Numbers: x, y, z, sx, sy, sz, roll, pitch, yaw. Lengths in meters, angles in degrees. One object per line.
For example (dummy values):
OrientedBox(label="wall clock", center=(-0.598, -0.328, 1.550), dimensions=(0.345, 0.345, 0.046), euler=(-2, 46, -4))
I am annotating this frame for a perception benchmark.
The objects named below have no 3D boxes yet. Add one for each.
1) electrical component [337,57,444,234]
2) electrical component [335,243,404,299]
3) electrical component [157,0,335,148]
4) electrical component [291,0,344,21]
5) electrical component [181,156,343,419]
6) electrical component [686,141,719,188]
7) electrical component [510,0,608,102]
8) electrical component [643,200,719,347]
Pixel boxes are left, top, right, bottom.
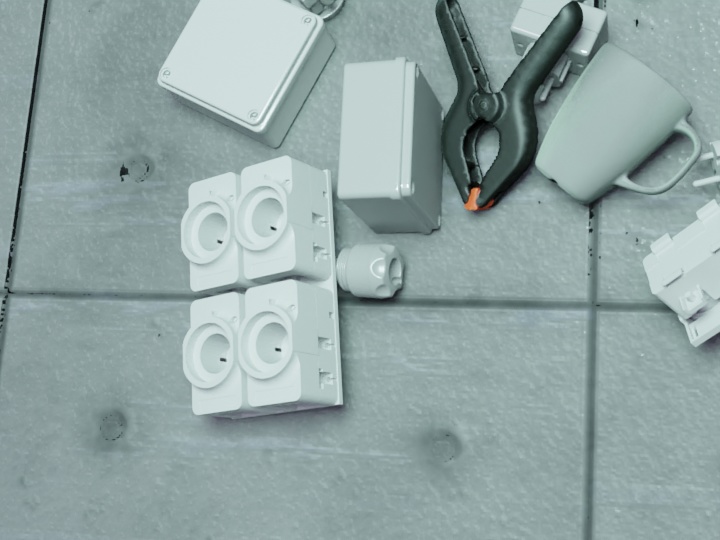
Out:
OrientedBox(label="electrical component", center=(0.025, -0.092, 0.826), dimensions=(0.056, 0.109, 0.108), euler=(-1, 77, 16))
OrientedBox(label="electrical component", center=(0.000, 0.000, 0.845), dimensions=(0.062, 0.043, 0.043), euler=(2, 77, 28))
OrientedBox(label="electrical component", center=(-0.095, -0.175, 0.902), dimensions=(0.109, 0.056, 0.108), euler=(27, 85, 18))
OrientedBox(label="electrical component", center=(-0.040, -0.239, 0.904), dimensions=(0.048, 0.055, 0.066), euler=(-42, 72, 2))
OrientedBox(label="electrical component", center=(-0.079, 0.015, 0.834), dimensions=(0.105, 0.060, 0.186), euler=(-12, 74, 32))
OrientedBox(label="electrical component", center=(0.281, -0.081, 0.791), dimensions=(0.077, 0.047, 0.065), euler=(-14, 74, 10))
OrientedBox(label="electrical component", center=(0.149, -0.170, 0.845), dimensions=(0.066, 0.047, 0.076), euler=(23, 84, 18))
OrientedBox(label="electrical component", center=(0.263, -0.014, 0.742), dimensions=(0.121, 0.063, 0.078), euler=(-40, 29, 28))
